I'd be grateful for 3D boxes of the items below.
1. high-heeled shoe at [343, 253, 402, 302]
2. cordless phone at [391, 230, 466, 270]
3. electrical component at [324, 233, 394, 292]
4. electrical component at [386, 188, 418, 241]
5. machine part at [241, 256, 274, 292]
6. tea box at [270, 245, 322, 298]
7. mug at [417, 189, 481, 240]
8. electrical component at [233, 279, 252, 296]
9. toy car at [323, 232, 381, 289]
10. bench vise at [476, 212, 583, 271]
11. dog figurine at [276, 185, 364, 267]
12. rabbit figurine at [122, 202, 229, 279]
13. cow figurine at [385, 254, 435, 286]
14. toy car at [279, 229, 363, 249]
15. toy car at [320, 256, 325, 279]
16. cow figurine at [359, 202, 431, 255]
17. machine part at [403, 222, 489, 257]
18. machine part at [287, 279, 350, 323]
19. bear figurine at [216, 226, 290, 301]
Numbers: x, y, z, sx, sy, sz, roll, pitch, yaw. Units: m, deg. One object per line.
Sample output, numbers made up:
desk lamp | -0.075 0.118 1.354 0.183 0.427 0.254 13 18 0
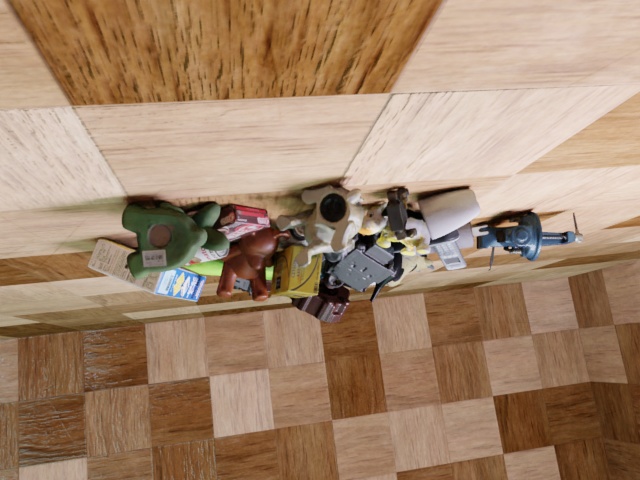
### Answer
high-heeled shoe | 0.118 0.062 1.333 0.086 0.145 0.249 22 -176 -25
cordless phone | 0.249 0.020 1.213 0.147 0.089 0.184 -13 143 23
electrical component | 0.092 0.044 1.148 0.115 0.058 0.134 29 130 -25
electrical component | 0.151 -0.046 0.988 0.045 0.102 0.078 -8 -166 21
machine part | -0.122 0.093 1.508 0.201 0.087 0.201 -5 168 -15
tea box | -0.054 0.070 1.141 0.068 0.098 0.169 10 168 -16
mug | 0.255 -0.053 1.046 0.107 0.081 0.109 -20 162 13
electrical component | -0.214 0.084 1.367 0.119 0.048 0.074 25 130 -3
toy car | 0.085 0.036 1.257 0.202 0.053 0.089 -45 178 7
bench vise | 0.524 -0.004 1.346 0.241 0.129 0.223 0 167 1
dog figurine | 0.039 -0.031 0.969 0.172 0.121 0.190 -24 170 28
rabbit figurine | -0.242 -0.017 0.912 0.159 0.121 0.170 -14 -173 -3
cow figurine | 0.223 0.055 1.413 0.195 0.127 0.085 -36 -169 -38
toy car | -0.002 -0.004 1.178 0.202 0.056 0.073 -2 168 -24
toy car | -0.009 0.042 1.297 0.103 0.109 0.161 -39 164 28
cow figurine | 0.148 -0.034 1.078 0.167 0.098 0.068 21 160 -27
machine part | 0.275 -0.008 1.277 0.243 0.079 0.079 -9 168 13
machine part | -0.005 0.129 1.346 0.179 0.180 0.056 4 121 -45
bear figurine | -0.140 0.046 1.126 0.120 0.132 0.196 9 160 -21
